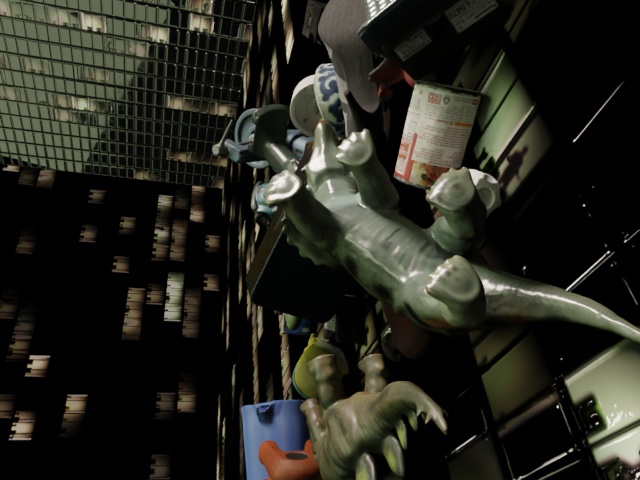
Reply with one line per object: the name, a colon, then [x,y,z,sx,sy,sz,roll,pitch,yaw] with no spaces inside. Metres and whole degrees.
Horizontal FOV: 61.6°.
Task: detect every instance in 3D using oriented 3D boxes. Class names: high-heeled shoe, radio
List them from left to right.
radio: [-0.002,-0.002,0.761,0.229,0.131,0.073,-63,20,13]
high-heeled shoe: [0.062,-0.237,0.771,0.145,0.086,0.249,45,-139,-55]

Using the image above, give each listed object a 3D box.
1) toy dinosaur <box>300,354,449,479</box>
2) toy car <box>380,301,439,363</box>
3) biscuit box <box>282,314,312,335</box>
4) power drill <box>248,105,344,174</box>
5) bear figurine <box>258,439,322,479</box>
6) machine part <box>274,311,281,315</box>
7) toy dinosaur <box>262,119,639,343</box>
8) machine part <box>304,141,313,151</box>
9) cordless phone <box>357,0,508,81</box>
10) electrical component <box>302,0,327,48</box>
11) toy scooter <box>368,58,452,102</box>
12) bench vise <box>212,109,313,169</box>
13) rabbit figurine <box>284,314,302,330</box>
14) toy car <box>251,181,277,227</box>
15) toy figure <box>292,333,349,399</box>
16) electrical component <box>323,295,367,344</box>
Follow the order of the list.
toy dinosaur: [0.052,0.237,0.645,0.470,0.105,0.199,100,159,-53]
toy car: [0.093,0.048,0.636,0.202,0.053,0.089,-105,31,-45]
biscuit box: [-0.042,0.089,1.085,0.063,0.059,0.202,123,150,-83]
power drill: [-0.037,-0.133,0.887,0.207,0.086,0.231,51,145,25]
bear figurine: [-0.039,0.443,0.881,0.132,0.120,0.195,177,93,-78]
machine part: [-0.071,0.085,1.218,0.179,0.056,0.179,-175,90,-76]
toy dinosaur: [0.084,0.015,0.502,0.405,0.131,0.192,41,174,35]
machine part: [-0.004,-0.092,0.992,0.079,0.079,0.243,-119,36,-64]
cordless phone: [0.105,-0.273,0.557,0.147,0.088,0.184,-30,47,29]
electrical component: [0.035,-0.341,0.861,0.134,0.115,0.058,-114,34,-57]
toy scooter: [0.102,-0.249,0.663,0.135,0.075,0.184,135,134,-64]
bench vise: [-0.103,-0.183,1.064,0.224,0.240,0.128,38,124,22]
rabbit figurine: [-0.034,0.075,0.983,0.170,0.121,0.159,-13,93,60]
toy car: [-0.066,-0.061,1.140,0.103,0.161,0.109,-24,34,29]
toy figure: [-0.004,0.217,0.856,0.180,0.082,0.089,115,180,-64]
electrical component: [0.033,0.120,0.844,0.119,0.048,0.074,179,96,-73]
